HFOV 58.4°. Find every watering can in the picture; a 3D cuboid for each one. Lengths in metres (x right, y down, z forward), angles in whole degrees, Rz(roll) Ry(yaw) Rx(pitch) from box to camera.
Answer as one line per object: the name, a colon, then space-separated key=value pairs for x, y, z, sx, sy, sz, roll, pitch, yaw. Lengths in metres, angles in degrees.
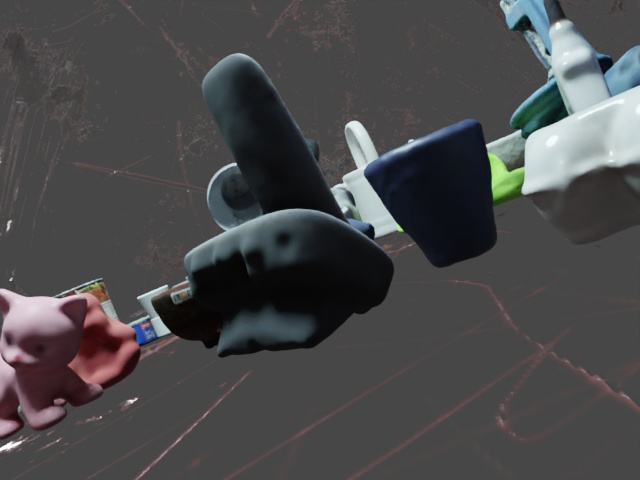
watering can: x=0.096 y=-0.108 z=0.953 sx=0.173 sy=0.194 sz=0.100 roll=-24 pitch=3 yaw=-26

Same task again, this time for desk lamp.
desk lamp: x=-0.121 y=-0.031 z=1.026 sx=0.118 sy=0.213 sz=0.203 roll=-23 pitch=2 yaw=-8

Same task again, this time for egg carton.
egg carton: x=0.188 y=-0.053 z=0.337 sx=0.107 sy=0.069 sz=0.151 roll=-21 pitch=3 yaw=40

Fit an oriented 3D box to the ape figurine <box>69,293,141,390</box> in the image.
ape figurine: x=-0.217 y=0.096 z=0.548 sx=0.078 sy=0.092 sz=0.076 roll=-23 pitch=2 yaw=-2

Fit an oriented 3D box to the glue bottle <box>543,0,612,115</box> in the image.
glue bottle: x=0.233 y=-0.135 z=0.506 sx=0.037 sy=0.173 sz=0.078 roll=-22 pitch=3 yaw=22

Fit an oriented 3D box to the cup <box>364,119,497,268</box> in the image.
cup: x=0.094 y=-0.032 z=0.436 sx=0.091 sy=0.095 sz=0.118 roll=-22 pitch=3 yaw=21

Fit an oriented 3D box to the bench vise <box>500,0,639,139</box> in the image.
bench vise: x=0.282 y=-0.186 z=0.611 sx=0.122 sy=0.220 sz=0.207 roll=-25 pitch=3 yaw=-36

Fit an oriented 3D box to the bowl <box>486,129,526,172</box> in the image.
bowl: x=0.308 y=-0.131 z=0.916 sx=0.167 sy=0.075 sz=0.167 roll=-23 pitch=2 yaw=1

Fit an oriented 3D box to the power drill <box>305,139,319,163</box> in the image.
power drill: x=-0.015 y=-0.069 z=0.952 sx=0.075 sy=0.208 sz=0.230 roll=-22 pitch=3 yaw=18

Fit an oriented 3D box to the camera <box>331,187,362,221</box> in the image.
camera: x=-0.006 y=-0.009 z=0.818 sx=0.137 sy=0.101 sz=0.143 roll=-23 pitch=2 yaw=0

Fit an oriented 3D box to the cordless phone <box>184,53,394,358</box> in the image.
cordless phone: x=-0.045 y=-0.021 z=0.399 sx=0.147 sy=0.185 sz=0.094 roll=-21 pitch=3 yaw=42

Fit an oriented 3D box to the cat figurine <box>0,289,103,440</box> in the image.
cat figurine: x=-0.242 y=0.095 z=0.483 sx=0.127 sy=0.118 sz=0.067 roll=-21 pitch=3 yaw=32

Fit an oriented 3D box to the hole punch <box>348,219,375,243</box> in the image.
hole punch: x=0.005 y=0.002 z=0.571 sx=0.101 sy=0.091 sz=0.108 roll=-23 pitch=2 yaw=-1
